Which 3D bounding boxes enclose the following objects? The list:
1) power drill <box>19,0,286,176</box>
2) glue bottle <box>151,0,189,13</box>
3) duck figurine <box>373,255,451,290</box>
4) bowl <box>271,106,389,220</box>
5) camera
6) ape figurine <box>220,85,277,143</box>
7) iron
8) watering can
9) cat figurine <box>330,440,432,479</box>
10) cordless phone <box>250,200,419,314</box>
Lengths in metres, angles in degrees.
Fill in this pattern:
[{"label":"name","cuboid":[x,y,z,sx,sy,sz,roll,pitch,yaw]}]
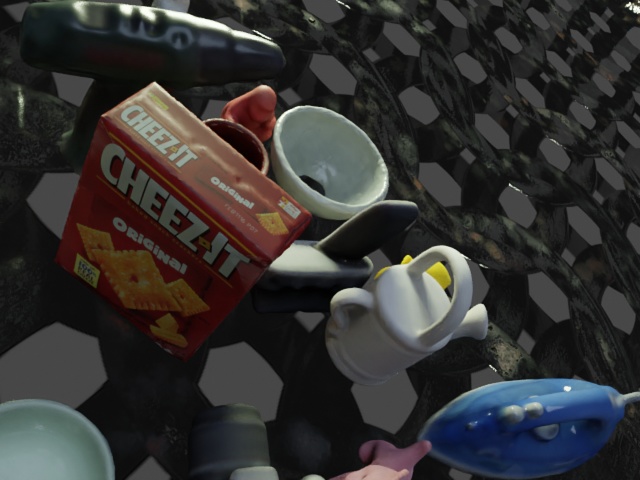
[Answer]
[{"label":"power drill","cuboid":[-0.175,-0.144,0.573,0.230,0.208,0.075,7,56,-30]},{"label":"glue bottle","cuboid":[-0.180,-0.266,0.678,0.037,0.172,0.078,12,54,-27]},{"label":"duck figurine","cuboid":[0.129,0.061,0.719,0.104,0.086,0.078,39,46,-5]},{"label":"bowl","cuboid":[0.001,-0.088,0.744,0.168,0.074,0.167,18,52,-23]},{"label":"camera","cuboid":[-0.055,0.210,0.482,0.144,0.100,0.136,9,55,-29]},{"label":"ape figurine","cuboid":[-0.085,-0.156,0.722,0.078,0.092,0.076,0,60,-34]},{"label":"iron","cuboid":[0.248,0.207,0.660,0.259,0.141,0.118,5,57,-31]},{"label":"watering can","cuboid":[0.100,0.077,0.614,0.173,0.193,0.101,-6,63,-36]},{"label":"cat figurine","cuboid":[0.060,0.232,0.533,0.128,0.117,0.067,-31,79,-43]},{"label":"cordless phone","cuboid":[0.006,0.002,0.609,0.148,0.184,0.094,-2,61,-34]}]
